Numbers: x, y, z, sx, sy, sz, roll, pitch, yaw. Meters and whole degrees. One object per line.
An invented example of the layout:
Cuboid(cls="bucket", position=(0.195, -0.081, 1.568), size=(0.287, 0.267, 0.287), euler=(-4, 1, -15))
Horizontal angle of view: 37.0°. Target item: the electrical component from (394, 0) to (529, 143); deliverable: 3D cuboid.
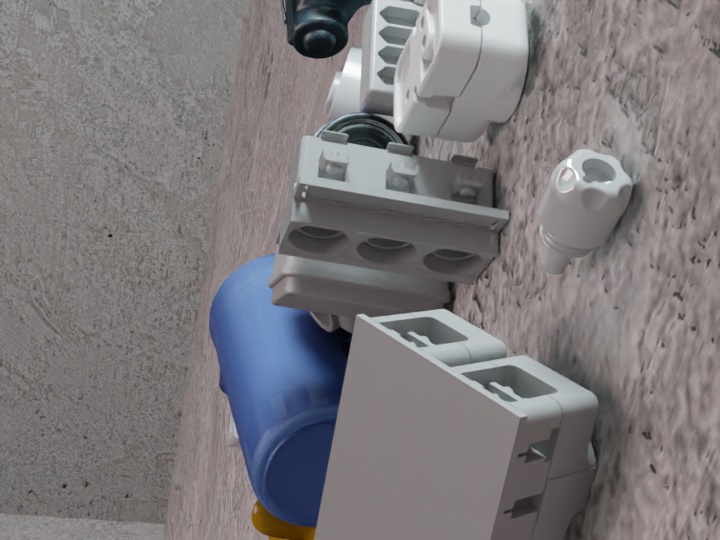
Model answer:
Cuboid(cls="electrical component", position=(0.061, -0.119, 0.632), size=(0.095, 0.059, 0.053), euler=(121, 153, -62))

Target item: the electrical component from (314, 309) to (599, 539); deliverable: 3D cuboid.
Cuboid(cls="electrical component", position=(0.037, 0.124, 0.503), size=(0.105, 0.060, 0.186), euler=(30, 116, 45))

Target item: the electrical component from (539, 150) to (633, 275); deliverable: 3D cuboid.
Cuboid(cls="electrical component", position=(0.096, -0.022, 0.479), size=(0.061, 0.035, 0.035), euler=(106, 165, -46))

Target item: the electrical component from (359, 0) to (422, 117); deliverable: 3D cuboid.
Cuboid(cls="electrical component", position=(0.023, -0.159, 0.857), size=(0.075, 0.047, 0.083), euler=(127, 147, -68))

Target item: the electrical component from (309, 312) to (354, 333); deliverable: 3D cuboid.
Cuboid(cls="electrical component", position=(-0.011, 0.008, 0.814), size=(0.095, 0.059, 0.053), euler=(27, 142, 60))

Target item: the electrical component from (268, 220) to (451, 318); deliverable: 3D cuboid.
Cuboid(cls="electrical component", position=(0.000, 0.000, 0.723), size=(0.078, 0.113, 0.057), euler=(148, 131, -74))

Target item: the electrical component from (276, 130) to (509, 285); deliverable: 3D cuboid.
Cuboid(cls="electrical component", position=(0.017, -0.037, 0.641), size=(0.078, 0.121, 0.063), euler=(120, 156, -62))

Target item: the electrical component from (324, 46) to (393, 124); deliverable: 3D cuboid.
Cuboid(cls="electrical component", position=(0.003, -0.148, 0.963), size=(0.099, 0.064, 0.099), euler=(-162, 90, -87))

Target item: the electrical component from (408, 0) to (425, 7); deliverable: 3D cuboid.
Cuboid(cls="electrical component", position=(0.054, -0.206, 0.749), size=(0.055, 0.048, 0.066), euler=(-135, 52, -65))

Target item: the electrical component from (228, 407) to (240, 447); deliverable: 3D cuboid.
Cuboid(cls="electrical component", position=(-0.082, 0.105, 1.101), size=(0.061, 0.089, 0.150), euler=(127, 148, -67))
